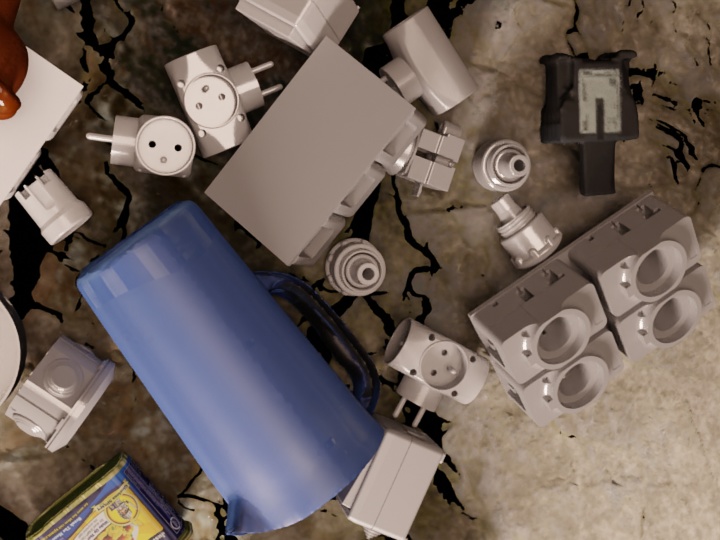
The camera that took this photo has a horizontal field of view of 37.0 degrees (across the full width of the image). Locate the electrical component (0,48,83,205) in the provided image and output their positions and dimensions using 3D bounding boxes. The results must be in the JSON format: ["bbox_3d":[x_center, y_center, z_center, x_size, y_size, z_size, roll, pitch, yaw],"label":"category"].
[{"bbox_3d":[-0.309,-0.144,0.780,0.186,0.060,0.105,35,88,-13],"label":"electrical component"}]

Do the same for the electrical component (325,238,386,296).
[{"bbox_3d":[0.000,0.000,0.861,0.048,0.062,0.048,-1,96,-12],"label":"electrical component"}]

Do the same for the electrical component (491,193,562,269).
[{"bbox_3d":[0.134,-0.035,0.896,0.048,0.048,0.062,-39,95,-6],"label":"electrical component"}]

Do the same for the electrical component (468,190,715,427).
[{"bbox_3d":[0.197,0.035,0.889,0.186,0.060,0.105,-34,125,-7],"label":"electrical component"}]

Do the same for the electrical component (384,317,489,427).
[{"bbox_3d":[0.055,0.091,0.891,0.077,0.044,0.079,28,90,-13],"label":"electrical component"}]

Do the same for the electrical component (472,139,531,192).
[{"bbox_3d":[0.119,-0.085,0.878,0.043,0.062,0.043,-1,96,-12],"label":"electrical component"}]

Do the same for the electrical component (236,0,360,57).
[{"bbox_3d":[-0.047,-0.199,0.818,0.062,0.096,0.061,31,88,17],"label":"electrical component"}]

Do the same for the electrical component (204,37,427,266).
[{"bbox_3d":[-0.032,-0.087,0.824,0.089,0.062,0.150,41,98,12],"label":"electrical component"}]

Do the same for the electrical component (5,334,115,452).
[{"bbox_3d":[-0.226,0.093,0.814,0.051,0.080,0.080,36,88,-8],"label":"electrical component"}]

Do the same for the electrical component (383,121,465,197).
[{"bbox_3d":[0.047,-0.094,0.871,0.055,0.048,0.066,18,92,-21],"label":"electrical component"}]

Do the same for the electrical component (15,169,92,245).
[{"bbox_3d":[-0.234,-0.049,0.818,0.040,0.040,0.046,-39,96,-6],"label":"electrical component"}]

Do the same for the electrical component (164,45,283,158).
[{"bbox_3d":[-0.100,-0.137,0.834,0.079,0.044,0.077,-24,100,-8],"label":"electrical component"}]

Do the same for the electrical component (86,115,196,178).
[{"bbox_3d":[-0.165,-0.095,0.808,0.079,0.077,0.043,7,94,-12],"label":"electrical component"}]

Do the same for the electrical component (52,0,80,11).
[{"bbox_3d":[-0.210,-0.246,0.799,0.077,0.044,0.079,-30,101,-8],"label":"electrical component"}]

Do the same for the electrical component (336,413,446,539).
[{"bbox_3d":[0.018,0.173,0.883,0.061,0.062,0.096,24,90,-12],"label":"electrical component"}]

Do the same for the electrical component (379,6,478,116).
[{"bbox_3d":[0.042,-0.157,0.863,0.079,0.043,0.077,-36,102,-7],"label":"electrical component"}]
